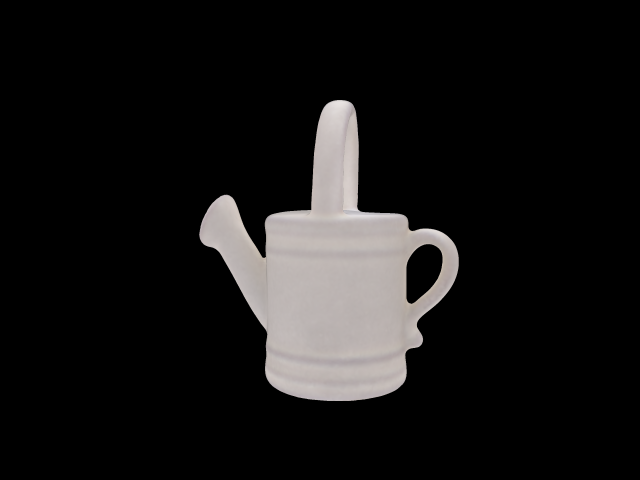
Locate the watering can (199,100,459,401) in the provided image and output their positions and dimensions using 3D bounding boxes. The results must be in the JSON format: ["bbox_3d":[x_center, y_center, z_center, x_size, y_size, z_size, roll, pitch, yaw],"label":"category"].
[{"bbox_3d":[0.003,0.002,0.398,0.173,0.194,0.101,-1,5,-9],"label":"watering can"}]
